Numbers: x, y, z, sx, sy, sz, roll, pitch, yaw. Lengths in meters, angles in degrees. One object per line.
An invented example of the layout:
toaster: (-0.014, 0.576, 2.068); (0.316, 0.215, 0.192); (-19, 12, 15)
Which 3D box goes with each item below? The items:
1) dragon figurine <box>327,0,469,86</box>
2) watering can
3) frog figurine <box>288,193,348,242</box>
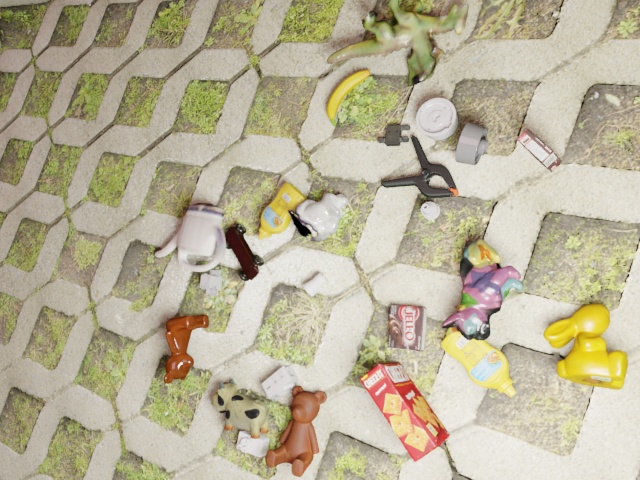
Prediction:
dragon figurine: (0.236, -0.554, 1.482); (0.406, 0.122, 0.246); (-33, 73, 18)
watering can: (-0.424, -0.016, 1.695); (0.348, 0.103, 0.226); (7, 80, 39)
frog figurine: (0.005, -0.075, 1.498); (0.161, 0.120, 0.139); (-38, 48, -24)
